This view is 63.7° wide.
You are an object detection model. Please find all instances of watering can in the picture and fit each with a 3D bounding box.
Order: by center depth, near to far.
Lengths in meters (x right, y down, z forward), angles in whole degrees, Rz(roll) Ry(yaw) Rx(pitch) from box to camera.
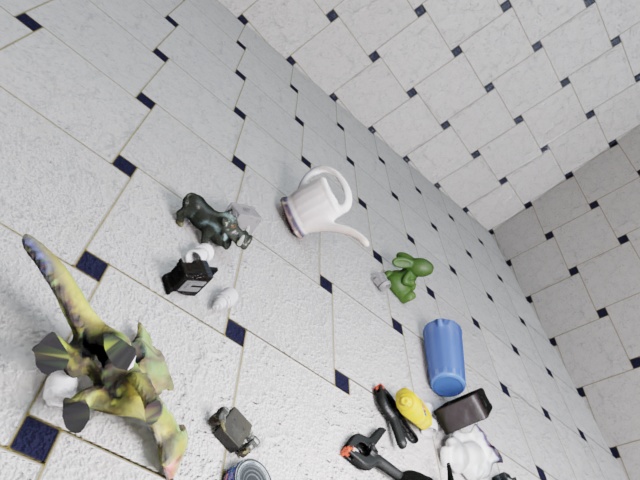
[{"bbox_3d":[0.005,-0.079,1.575,0.102,0.223,0.355,46,17,-54],"label":"watering can"}]

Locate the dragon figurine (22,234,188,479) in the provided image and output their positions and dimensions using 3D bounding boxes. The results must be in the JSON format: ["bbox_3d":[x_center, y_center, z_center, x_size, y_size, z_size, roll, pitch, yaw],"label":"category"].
[{"bbox_3d":[-0.314,0.179,0.805,0.413,0.122,0.240,62,-5,9],"label":"dragon figurine"}]

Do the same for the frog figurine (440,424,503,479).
[{"bbox_3d":[0.395,0.596,1.413,0.160,0.120,0.139,-14,70,-24],"label":"frog figurine"}]
